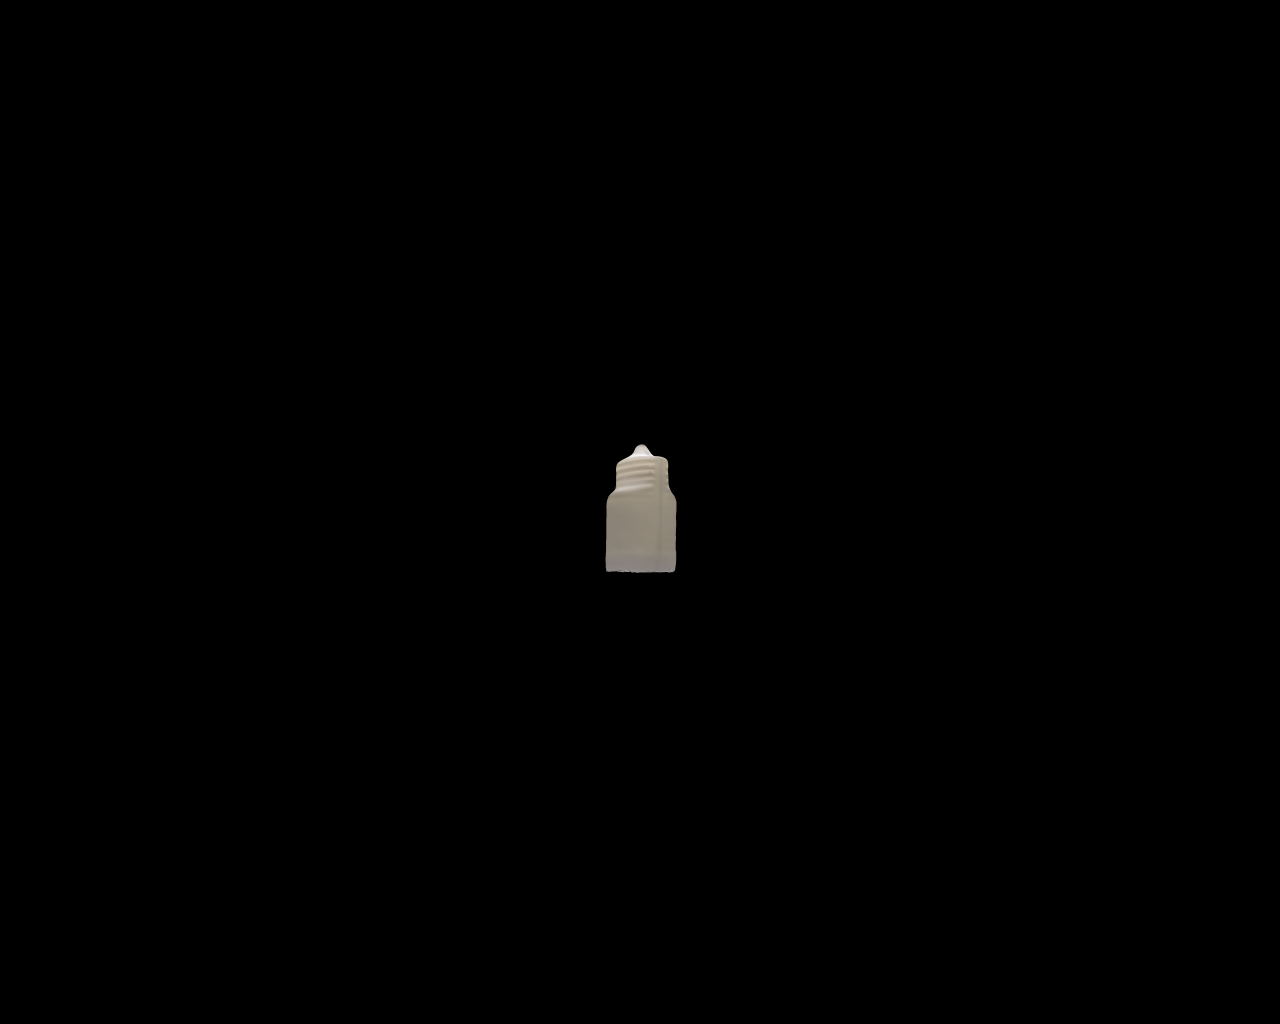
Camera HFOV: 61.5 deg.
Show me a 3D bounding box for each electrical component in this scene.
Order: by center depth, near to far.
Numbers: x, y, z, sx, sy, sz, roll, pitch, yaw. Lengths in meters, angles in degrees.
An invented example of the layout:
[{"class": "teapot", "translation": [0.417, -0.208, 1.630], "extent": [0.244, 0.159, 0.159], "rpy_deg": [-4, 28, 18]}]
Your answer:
[{"class": "electrical component", "translation": [0.001, -0.003, 0.650], "extent": [0.043, 0.081, 0.043], "rpy_deg": [0, -5, 0]}]
